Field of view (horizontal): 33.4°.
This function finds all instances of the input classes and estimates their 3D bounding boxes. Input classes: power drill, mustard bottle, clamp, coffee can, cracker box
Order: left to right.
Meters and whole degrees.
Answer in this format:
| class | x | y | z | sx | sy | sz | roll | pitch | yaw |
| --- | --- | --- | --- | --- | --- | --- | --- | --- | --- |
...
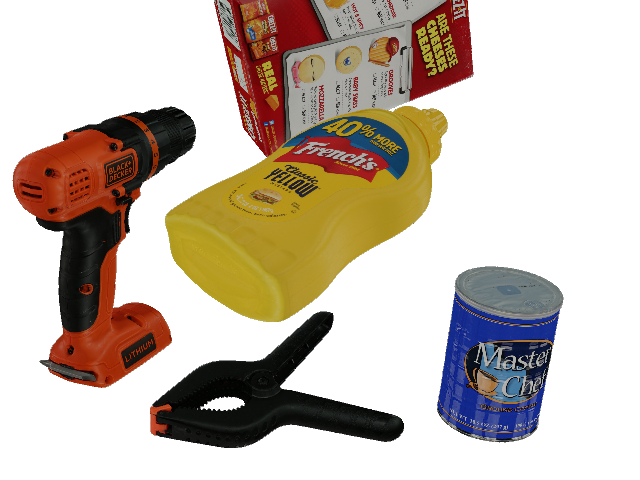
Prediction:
| class | x | y | z | sx | sy | sz | roll | pitch | yaw |
| --- | --- | --- | --- | --- | --- | --- | --- | --- | --- |
| power drill | -0.152 | 0.001 | 0.800 | 0.057 | 0.188 | 0.184 | 11 | 23 | 27 |
| clamp | -0.042 | 0.139 | 0.928 | 0.209 | 0.036 | 0.165 | -15 | 39 | -26 |
| mustard bottle | 0.009 | -0.030 | 0.630 | 0.096 | 0.058 | 0.191 | 26 | 48 | 37 |
| cracker box | 0.021 | -0.189 | 0.937 | 0.213 | 0.164 | 0.072 | -24 | 41 | -13 |
| coffee can | 0.173 | 0.109 | 1.042 | 0.103 | 0.140 | 0.103 | 5 | 23 | -2 |
